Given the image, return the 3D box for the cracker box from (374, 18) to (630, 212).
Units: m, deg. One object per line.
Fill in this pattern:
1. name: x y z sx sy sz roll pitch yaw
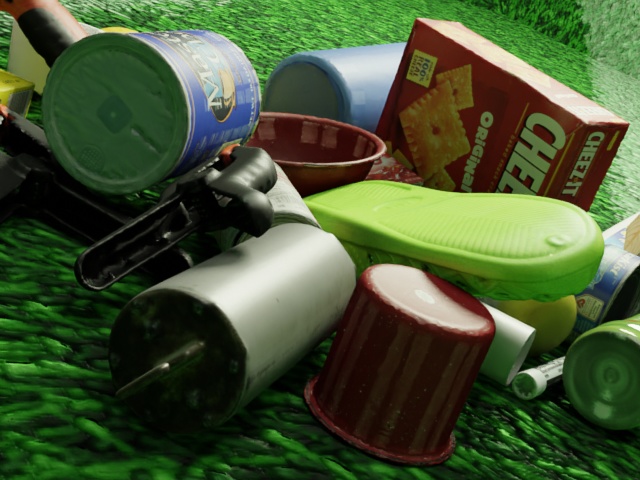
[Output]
1. cracker box: 0.145 -0.081 0.957 0.071 0.164 0.214 -4 35 -41

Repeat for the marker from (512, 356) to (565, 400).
1. marker: 0.170 0.092 0.753 0.020 0.020 0.120 32 22 30

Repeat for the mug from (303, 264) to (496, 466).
1. mug: 0.054 0.065 0.610 0.093 0.081 0.117 31 22 28

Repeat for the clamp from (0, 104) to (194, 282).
1. clamp: -0.179 -0.031 0.700 0.164 0.036 0.210 12 25 -30

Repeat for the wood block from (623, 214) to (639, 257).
1. wood block: 0.367 0.039 0.900 0.206 0.091 0.090 36 31 -1

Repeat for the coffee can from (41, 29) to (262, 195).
1. coffee can: -0.111 -0.092 0.734 0.103 0.103 0.140 25 17 10

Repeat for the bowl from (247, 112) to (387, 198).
1. bowl: -0.028 -0.061 0.881 0.162 0.055 0.162 6 20 -2

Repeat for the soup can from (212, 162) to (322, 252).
1. soup can: -0.040 -0.010 0.740 0.068 0.068 0.102 12 21 -23

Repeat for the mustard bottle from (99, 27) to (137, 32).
1. mustard bottle: -0.136 -0.141 1.013 0.192 0.058 0.096 33 17 31

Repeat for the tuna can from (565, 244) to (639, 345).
1. tuna can: 0.220 0.047 0.827 0.034 0.086 0.085 29 20 27

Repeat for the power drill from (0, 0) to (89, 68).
1. power drill: -0.176 -0.154 0.866 0.187 0.057 0.184 54 29 -6

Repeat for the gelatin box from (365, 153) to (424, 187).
1. gelatin box: 0.037 -0.052 0.961 0.089 0.030 0.073 -14 37 -33

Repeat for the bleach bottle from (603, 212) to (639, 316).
1. bleach bottle: 0.290 0.033 0.979 0.103 0.068 0.250 33 25 22

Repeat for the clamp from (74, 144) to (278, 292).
1. clamp: -0.078 -0.018 0.644 0.120 0.039 0.171 -15 14 7

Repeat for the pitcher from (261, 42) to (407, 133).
1. pitcher: 0.041 -0.145 1.117 0.242 0.149 0.145 -14 80 -54

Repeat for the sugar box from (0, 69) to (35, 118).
1. sugar box: -0.318 -0.129 0.810 0.176 0.048 0.093 25 19 9
